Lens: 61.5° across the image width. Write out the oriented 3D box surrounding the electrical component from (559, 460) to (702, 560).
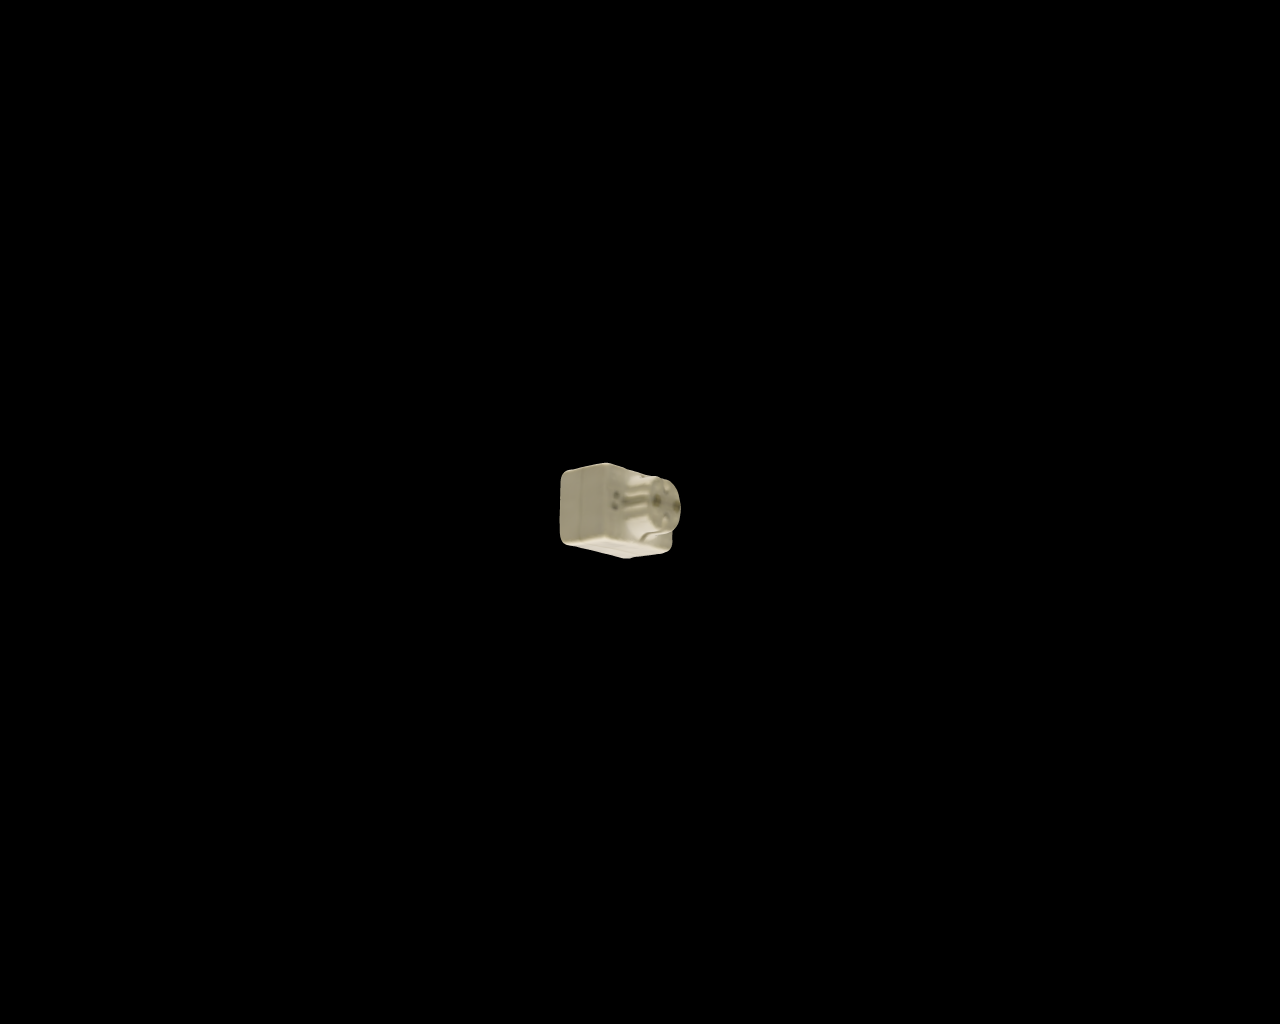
[{"bbox_3d":[0.001,-0.003,0.650,0.076,0.047,0.066,-11,-17,38],"label":"electrical component"}]
